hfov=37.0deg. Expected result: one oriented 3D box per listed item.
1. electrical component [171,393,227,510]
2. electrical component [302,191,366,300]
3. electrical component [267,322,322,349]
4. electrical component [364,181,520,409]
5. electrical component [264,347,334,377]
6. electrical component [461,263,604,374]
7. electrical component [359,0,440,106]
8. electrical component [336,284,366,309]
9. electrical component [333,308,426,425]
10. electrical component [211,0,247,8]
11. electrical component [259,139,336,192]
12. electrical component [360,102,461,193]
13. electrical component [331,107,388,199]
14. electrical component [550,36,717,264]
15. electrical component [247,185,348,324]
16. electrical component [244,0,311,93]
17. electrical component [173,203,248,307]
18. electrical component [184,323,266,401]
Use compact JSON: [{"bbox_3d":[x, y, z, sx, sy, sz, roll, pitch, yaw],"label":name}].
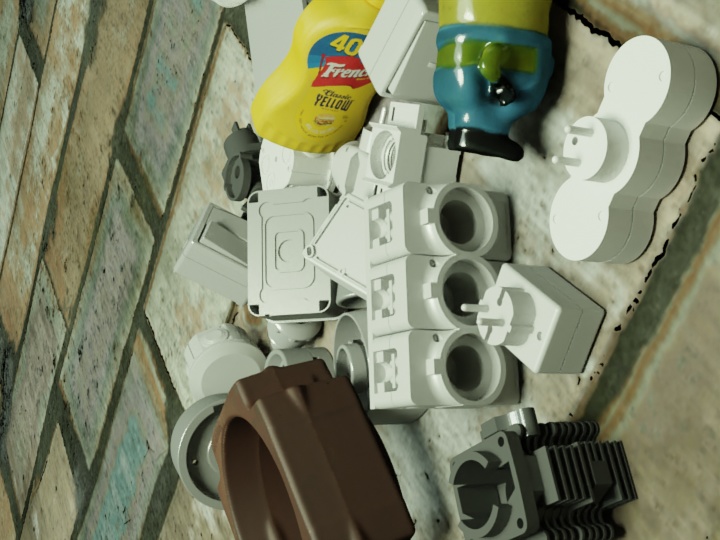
[{"bbox_3d":[-0.131,0.171,1.039,0.060,0.108,0.108,-169,84,-66],"label":"electrical component"},{"bbox_3d":[0.017,-0.007,0.824,0.096,0.061,0.061,30,84,35],"label":"electrical component"},{"bbox_3d":[-0.066,0.055,1.001,0.062,0.048,0.048,125,138,-52],"label":"electrical component"},{"bbox_3d":[0.058,0.020,0.745,0.062,0.089,0.150,-18,71,58],"label":"electrical component"},{"bbox_3d":[-0.056,0.097,0.974,0.055,0.047,0.055,-12,76,59],"label":"electrical component"},{"bbox_3d":[0.101,0.030,0.684,0.065,0.077,0.047,46,125,52],"label":"electrical component"},{"bbox_3d":[0.051,-0.176,0.809,0.096,0.062,0.061,-59,40,38],"label":"electrical component"},{"bbox_3d":[0.000,0.000,0.892,0.045,0.045,0.055,-31,60,55],"label":"electrical component"},{"bbox_3d":[0.017,0.075,0.859,0.099,0.064,0.099,175,90,-71],"label":"electrical component"},{"bbox_3d":[-0.123,-0.268,1.015,0.078,0.040,0.040,42,122,53],"label":"electrical component"},{"bbox_3d":[-0.055,-0.099,0.992,0.080,0.051,0.080,-12,77,59],"label":"electrical component"},{"bbox_3d":[0.040,-0.084,0.814,0.042,0.064,0.081,22,106,58],"label":"electrical component"},{"bbox_3d":[0.016,-0.092,0.877,0.077,0.043,0.079,37,118,55],"label":"electrical component"},{"bbox_3d":[0.144,-0.068,0.624,0.052,0.074,0.138,51,129,50],"label":"electrical component"},{"bbox_3d":[-0.053,-0.012,0.941,0.078,0.057,0.113,-4,80,16],"label":"electrical component"},{"bbox_3d":[-0.057,-0.254,1.005,0.105,0.060,0.186,-38,55,52],"label":"electrical component"},{"bbox_3d":[-0.125,-0.015,1.067,0.061,0.096,0.061,-51,16,44],"label":"electrical component"},{"bbox_3d":[-0.136,0.097,1.080,0.051,0.080,0.080,52,130,56],"label":"electrical component"}]
